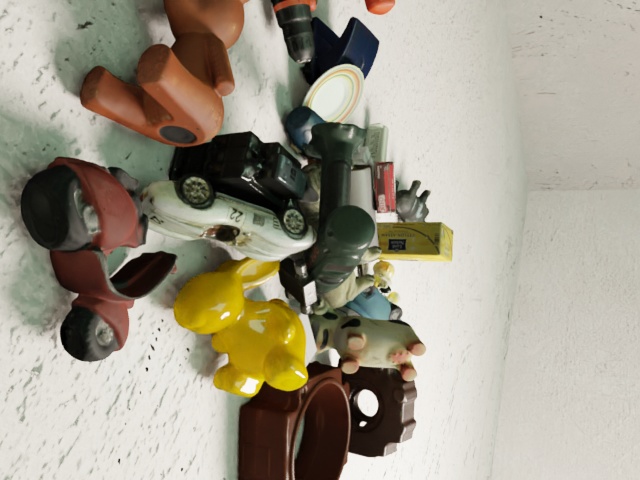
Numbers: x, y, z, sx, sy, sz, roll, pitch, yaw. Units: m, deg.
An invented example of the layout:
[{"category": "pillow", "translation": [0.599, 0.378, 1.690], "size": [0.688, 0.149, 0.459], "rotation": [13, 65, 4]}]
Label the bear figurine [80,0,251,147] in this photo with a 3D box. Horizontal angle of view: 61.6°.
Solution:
[{"category": "bear figurine", "translation": [-0.137, -0.199, 0.538], "size": [0.131, 0.120, 0.196], "rotation": [29, 64, -55]}]

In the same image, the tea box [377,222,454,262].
[{"category": "tea box", "translation": [0.169, 0.004, 1.062], "size": [0.098, 0.170, 0.068], "rotation": [19, 72, -59]}]

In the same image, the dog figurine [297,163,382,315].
[{"category": "dog figurine", "translation": [-0.004, -0.003, 0.830], "size": [0.190, 0.121, 0.172], "rotation": [57, 32, -30]}]

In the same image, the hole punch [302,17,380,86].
[{"category": "hole punch", "translation": [0.039, -0.302, 0.897], "size": [0.142, 0.092, 0.115], "rotation": [4, 91, -65]}]

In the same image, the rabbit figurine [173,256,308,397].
[{"category": "rabbit figurine", "translation": [-0.093, 0.089, 0.641], "size": [0.173, 0.122, 0.162], "rotation": [38, 53, -37]}]

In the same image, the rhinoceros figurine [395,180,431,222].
[{"category": "rhinoceros figurine", "translation": [0.216, -0.067, 1.250], "size": [0.190, 0.073, 0.112], "rotation": [39, 56, -55]}]

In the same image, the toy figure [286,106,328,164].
[{"category": "toy figure", "translation": [0.001, -0.146, 0.854], "size": [0.154, 0.064, 0.058], "rotation": [51, 38, -49]}]

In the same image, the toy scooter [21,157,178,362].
[{"category": "toy scooter", "translation": [-0.188, 0.008, 0.496], "size": [0.135, 0.075, 0.183], "rotation": [-35, 124, -56]}]

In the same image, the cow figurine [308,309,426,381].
[{"category": "cow figurine", "translation": [0.057, 0.152, 0.854], "size": [0.127, 0.195, 0.085], "rotation": [-99, -163, -71]}]

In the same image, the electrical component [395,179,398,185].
[{"category": "electrical component", "translation": [0.118, -0.092, 1.094], "size": [0.074, 0.048, 0.119], "rotation": [57, 41, -45]}]

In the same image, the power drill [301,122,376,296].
[{"category": "power drill", "translation": [0.009, -0.037, 0.713], "size": [0.232, 0.086, 0.207], "rotation": [134, -35, -71]}]

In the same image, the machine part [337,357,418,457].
[{"category": "machine part", "translation": [0.078, 0.277, 0.909], "size": [0.056, 0.180, 0.179], "rotation": [9, 83, -58]}]

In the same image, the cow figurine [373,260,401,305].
[{"category": "cow figurine", "translation": [0.113, 0.127, 1.076], "size": [0.098, 0.068, 0.167], "rotation": [-13, 102, -55]}]

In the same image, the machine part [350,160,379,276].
[{"category": "machine part", "translation": [0.062, -0.046, 0.958], "size": [0.079, 0.079, 0.243], "rotation": [-29, 115, -58]}]

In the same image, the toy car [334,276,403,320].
[{"category": "toy car", "translation": [0.066, 0.128, 0.953], "size": [0.161, 0.109, 0.103], "rotation": [44, 72, -42]}]

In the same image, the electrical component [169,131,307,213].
[{"category": "electrical component", "translation": [-0.086, -0.072, 0.620], "size": [0.114, 0.134, 0.058], "rotation": [32, 62, -56]}]

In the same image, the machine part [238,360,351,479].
[{"category": "machine part", "translation": [-0.029, 0.290, 0.792], "size": [0.201, 0.087, 0.201], "rotation": [2, 89, -63]}]

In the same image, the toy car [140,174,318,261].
[{"category": "toy car", "translation": [-0.097, -0.018, 0.592], "size": [0.201, 0.073, 0.056], "rotation": [18, 64, -30]}]

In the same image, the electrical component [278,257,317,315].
[{"category": "electrical component", "translation": [-0.031, 0.052, 0.690], "size": [0.021, 0.063, 0.093], "rotation": [-31, 139, -24]}]
